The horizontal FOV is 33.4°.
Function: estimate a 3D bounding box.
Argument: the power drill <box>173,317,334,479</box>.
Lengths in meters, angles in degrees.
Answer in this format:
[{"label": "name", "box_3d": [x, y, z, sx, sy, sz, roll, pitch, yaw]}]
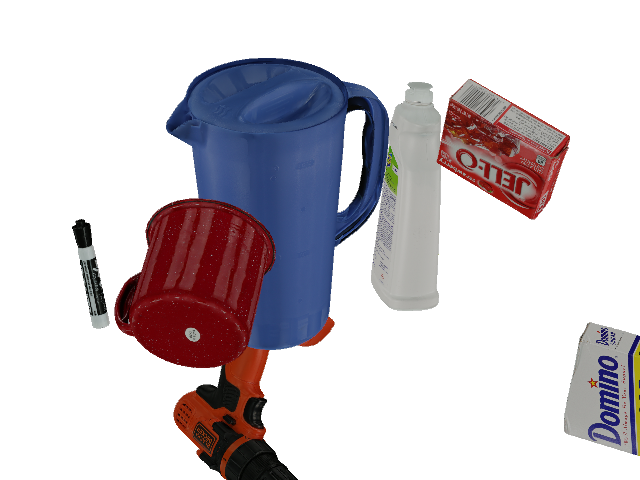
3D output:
[{"label": "power drill", "box_3d": [-0.057, 0.145, 1.026, 0.057, 0.188, 0.185, 14, 13, -47]}]

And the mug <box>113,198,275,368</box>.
[{"label": "mug", "box_3d": [-0.093, 0.035, 0.729, 0.117, 0.081, 0.093, -13, -46, 24]}]

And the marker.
[{"label": "marker", "box_3d": [-0.245, 0.035, 1.138, 0.020, 0.121, 0.020, -7, 19, 2]}]

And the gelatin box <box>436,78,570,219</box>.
[{"label": "gelatin box", "box_3d": [0.131, -0.065, 0.775, 0.089, 0.030, 0.073, 34, -29, 19]}]

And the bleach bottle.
[{"label": "bleach bottle", "box_3d": [0.105, -0.053, 1.218, 0.068, 0.251, 0.103, -2, 23, -15]}]

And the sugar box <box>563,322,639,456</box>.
[{"label": "sugar box", "box_3d": [0.291, 0.135, 0.862, 0.176, 0.093, 0.048, 13, 25, 20]}]

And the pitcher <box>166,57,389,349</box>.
[{"label": "pitcher", "box_3d": [-0.034, -0.028, 0.933, 0.149, 0.243, 0.144, 16, 39, 21]}]
